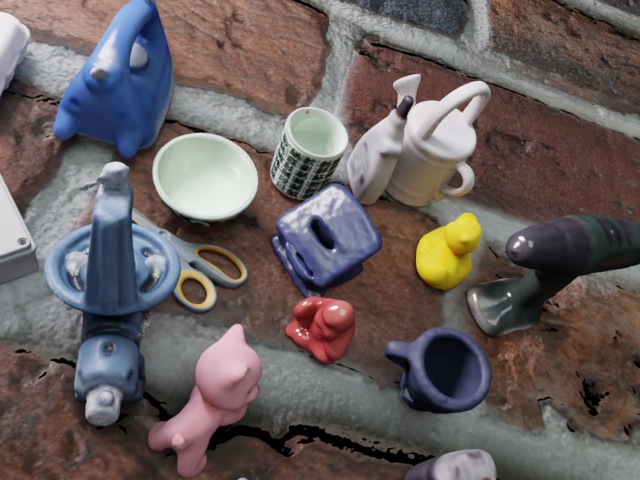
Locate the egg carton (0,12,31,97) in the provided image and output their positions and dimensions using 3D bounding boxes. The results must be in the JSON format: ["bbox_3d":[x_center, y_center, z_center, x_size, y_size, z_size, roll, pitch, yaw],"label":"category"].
[{"bbox_3d":[-0.419,-0.217,0.684,0.107,0.069,0.150,11,57,-12],"label":"egg carton"}]

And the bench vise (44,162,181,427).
[{"bbox_3d":[-0.175,0.047,0.517,0.122,0.219,0.207,-14,65,-26],"label":"bench vise"}]

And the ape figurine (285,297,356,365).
[{"bbox_3d":[0.010,0.093,0.632,0.076,0.092,0.077,-4,61,-21],"label":"ape figurine"}]

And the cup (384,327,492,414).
[{"bbox_3d":[0.115,0.150,0.632,0.118,0.095,0.092,20,55,-6],"label":"cup"}]

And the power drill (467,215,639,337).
[{"bbox_3d":[0.269,0.040,0.684,0.230,0.208,0.075,-10,63,-24],"label":"power drill"}]

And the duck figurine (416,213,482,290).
[{"bbox_3d":[0.175,0.009,0.745,0.077,0.086,0.105,32,55,2],"label":"duck figurine"}]

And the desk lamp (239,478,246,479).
[{"bbox_3d":[-0.005,0.277,0.440,0.203,0.213,0.118,39,55,7],"label":"desk lamp"}]

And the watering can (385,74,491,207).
[{"bbox_3d":[0.151,-0.142,0.762,0.173,0.194,0.101,40,56,8],"label":"watering can"}]

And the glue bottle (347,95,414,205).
[{"bbox_3d":[0.081,-0.121,0.738,0.037,0.173,0.078,0,60,-19],"label":"glue bottle"}]

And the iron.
[{"bbox_3d":[-0.239,-0.233,0.713,0.119,0.141,0.258,15,56,-10],"label":"iron"}]

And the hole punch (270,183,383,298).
[{"bbox_3d":[0.006,0.002,0.686,0.101,0.091,0.108,-25,71,-30],"label":"hole punch"}]

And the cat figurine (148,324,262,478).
[{"bbox_3d":[-0.101,0.149,0.543,0.067,0.117,0.128,35,55,4],"label":"cat figurine"}]

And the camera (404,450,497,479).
[{"bbox_3d":[0.115,0.281,0.549,0.137,0.100,0.143,1,60,-19],"label":"camera"}]
